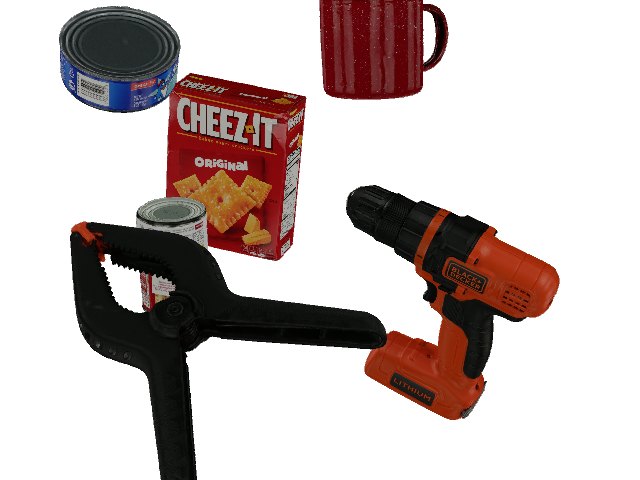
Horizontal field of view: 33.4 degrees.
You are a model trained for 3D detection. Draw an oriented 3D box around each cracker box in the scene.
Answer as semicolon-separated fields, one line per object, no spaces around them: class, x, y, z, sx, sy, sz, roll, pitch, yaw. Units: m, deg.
cracker box;-0.113;-0.092;1.380;0.164;0.214;0.072;13;28;14

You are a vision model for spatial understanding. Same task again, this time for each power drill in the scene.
power drill;0.092;0.054;0.902;0.184;0.188;0.057;28;46;16

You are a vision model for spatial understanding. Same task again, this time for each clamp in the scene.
clamp;-0.075;0.049;0.654;0.164;0.210;0.036;-34;-32;-19

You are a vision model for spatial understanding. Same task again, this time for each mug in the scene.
mug;0.052;-0.161;0.863;0.117;0.081;0.093;-11;18;-28

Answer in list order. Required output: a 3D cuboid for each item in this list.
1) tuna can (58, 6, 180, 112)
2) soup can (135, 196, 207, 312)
tuna can;-0.146;-0.131;0.775;0.086;0.086;0.034;0;-43;-12
soup can;-0.142;0.017;1.032;0.068;0.102;0.068;0;23;0
